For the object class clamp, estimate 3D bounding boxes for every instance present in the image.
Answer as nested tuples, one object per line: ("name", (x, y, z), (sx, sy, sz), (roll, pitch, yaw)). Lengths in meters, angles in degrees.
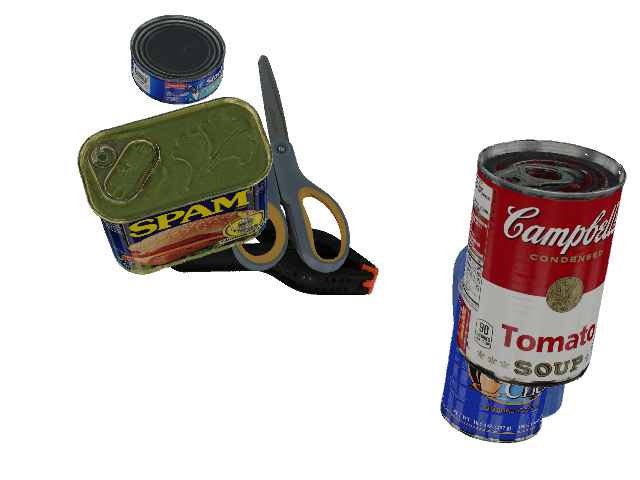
("clamp", (-0.047, 0.014, 1.098), (0.210, 0.036, 0.164), (22, 34, 9))

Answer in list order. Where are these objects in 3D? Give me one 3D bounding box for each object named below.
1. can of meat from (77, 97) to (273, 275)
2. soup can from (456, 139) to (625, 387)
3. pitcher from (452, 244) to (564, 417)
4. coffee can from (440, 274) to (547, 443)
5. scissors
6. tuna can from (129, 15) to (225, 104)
("can of meat", (-0.079, -0.028, 0.609), (0.102, 0.057, 0.084), (-17, -22, -9))
("soup can", (0.104, 0.011, 0.514), (0.068, 0.102, 0.068), (3, 25, -1))
("pitcher", (0.246, 0.096, 1.327), (0.149, 0.243, 0.144), (7, 19, 17))
("coffee can", (0.177, 0.111, 1.045), (0.103, 0.140, 0.103), (5, 23, -2))
("scissors", (-0.045, -0.055, 0.816), (0.096, 0.202, 0.016), (-21, -27, -15))
("tuna can", (-0.130, -0.165, 0.974), (0.086, 0.086, 0.034), (0, -37, -9))
